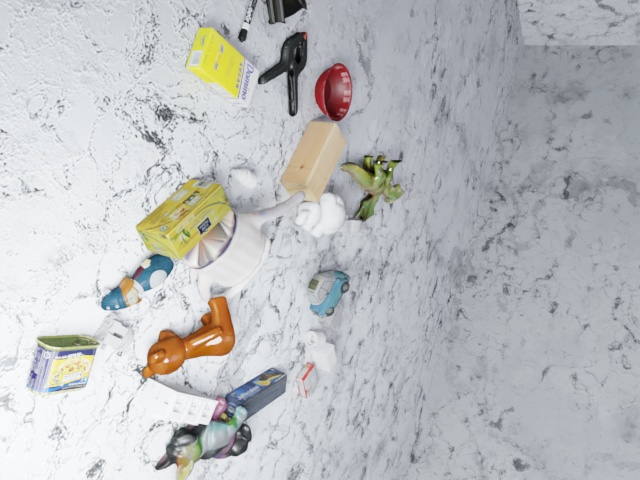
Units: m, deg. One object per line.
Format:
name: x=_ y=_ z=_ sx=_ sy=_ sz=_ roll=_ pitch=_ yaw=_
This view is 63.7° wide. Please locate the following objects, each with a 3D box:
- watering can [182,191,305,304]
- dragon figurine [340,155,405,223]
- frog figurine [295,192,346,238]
watering can: x=-0.177 y=-0.010 z=1.180 sx=0.350 sy=0.105 sz=0.221 roll=-56 pitch=147 yaw=-7
dragon figurine: x=0.171 y=-0.167 z=1.753 sx=0.413 sy=0.123 sz=0.239 roll=-14 pitch=121 yaw=-47
frog figurine: x=0.004 y=-0.074 z=1.478 sx=0.136 sy=0.123 sz=0.159 roll=-62 pitch=163 yaw=10
